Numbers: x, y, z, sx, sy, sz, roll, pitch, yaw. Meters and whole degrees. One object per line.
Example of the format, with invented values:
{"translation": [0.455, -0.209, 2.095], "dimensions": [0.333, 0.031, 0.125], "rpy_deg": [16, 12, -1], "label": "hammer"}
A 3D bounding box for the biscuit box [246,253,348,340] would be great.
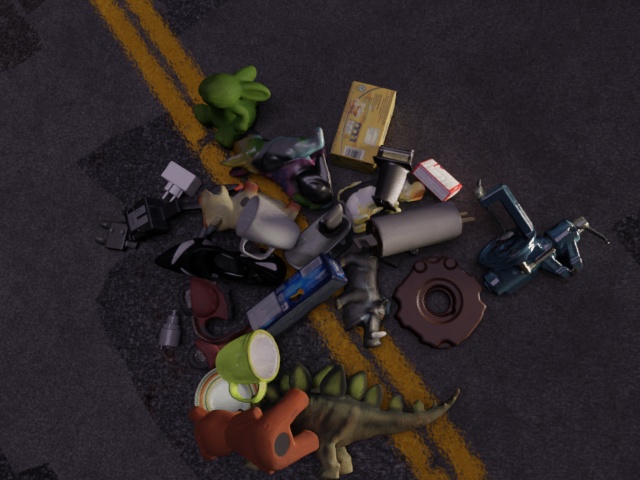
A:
{"translation": [-0.044, 0.109, 1.018], "dimensions": [0.203, 0.062, 0.059], "rpy_deg": [-38, 58, 17], "label": "biscuit box"}

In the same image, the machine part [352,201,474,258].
{"translation": [0.177, -0.021, 1.017], "dimensions": [0.243, 0.079, 0.079], "rpy_deg": [-14, 76, -13], "label": "machine part"}

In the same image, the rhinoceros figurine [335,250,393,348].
{"translation": [0.084, 0.114, 1.045], "dimensions": [0.112, 0.073, 0.190], "rpy_deg": [-2, 76, -4], "label": "rhinoceros figurine"}

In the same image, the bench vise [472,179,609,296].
{"translation": [0.377, -0.015, 1.005], "dimensions": [0.224, 0.129, 0.240], "rpy_deg": [-34, 101, 18], "label": "bench vise"}

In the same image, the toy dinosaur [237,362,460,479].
{"translation": [0.015, 0.326, 0.981], "dimensions": [0.472, 0.105, 0.198], "rpy_deg": [2, 76, 4], "label": "toy dinosaur"}

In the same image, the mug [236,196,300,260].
{"translation": [-0.096, -0.013, 1.005], "dimensions": [0.107, 0.081, 0.109], "rpy_deg": [25, 79, -25], "label": "mug"}

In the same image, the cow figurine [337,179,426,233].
{"translation": [0.124, -0.091, 1.089], "dimensions": [0.167, 0.068, 0.098], "rpy_deg": [-25, 66, -3], "label": "cow figurine"}

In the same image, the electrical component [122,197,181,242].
{"translation": [-0.344, -0.048, 1.103], "dimensions": [0.119, 0.047, 0.075], "rpy_deg": [-21, 77, 27], "label": "electrical component"}

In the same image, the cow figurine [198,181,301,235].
{"translation": [-0.148, -0.050, 1.072], "dimensions": [0.195, 0.085, 0.127], "rpy_deg": [23, 83, -13], "label": "cow figurine"}

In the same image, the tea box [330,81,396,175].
{"translation": [0.090, -0.233, 1.120], "dimensions": [0.098, 0.068, 0.169], "rpy_deg": [18, 78, 7], "label": "tea box"}

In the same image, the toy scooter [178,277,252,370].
{"translation": [-0.199, 0.155, 1.053], "dimensions": [0.135, 0.075, 0.184], "rpy_deg": [-12, 80, 2], "label": "toy scooter"}

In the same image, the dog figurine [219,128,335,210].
{"translation": [-0.088, -0.141, 1.098], "dimensions": [0.219, 0.108, 0.191], "rpy_deg": [-9, 79, 7], "label": "dog figurine"}

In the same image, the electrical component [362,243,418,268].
{"translation": [0.145, 0.009, 1.073], "dimensions": [0.102, 0.045, 0.078], "rpy_deg": [33, 80, 11], "label": "electrical component"}

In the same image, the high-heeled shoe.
{"translation": [-0.191, 0.059, 1.035], "dimensions": [0.249, 0.145, 0.086], "rpy_deg": [-7, 118, -11], "label": "high-heeled shoe"}

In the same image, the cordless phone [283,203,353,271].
{"translation": [-0.003, -0.003, 1.017], "dimensions": [0.146, 0.184, 0.089], "rpy_deg": [-41, 82, -5], "label": "cordless phone"}

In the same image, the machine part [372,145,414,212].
{"translation": [0.136, -0.122, 1.043], "dimensions": [0.084, 0.039, 0.139], "rpy_deg": [12, 67, 5], "label": "machine part"}

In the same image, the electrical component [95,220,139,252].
{"translation": [-0.425, -0.010, 1.134], "dimensions": [0.094, 0.021, 0.063], "rpy_deg": [9, 78, 7], "label": "electrical component"}

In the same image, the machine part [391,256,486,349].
{"translation": [0.229, 0.120, 1.036], "dimensions": [0.179, 0.056, 0.179], "rpy_deg": [-1, 79, 4], "label": "machine part"}

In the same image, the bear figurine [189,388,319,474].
{"translation": [-0.120, 0.323, 0.915], "dimensions": [0.196, 0.132, 0.120], "rpy_deg": [-7, 101, 42], "label": "bear figurine"}

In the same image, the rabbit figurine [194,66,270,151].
{"translation": [-0.182, -0.281, 1.100], "dimensions": [0.159, 0.170, 0.121], "rpy_deg": [-31, 78, -2], "label": "rabbit figurine"}
